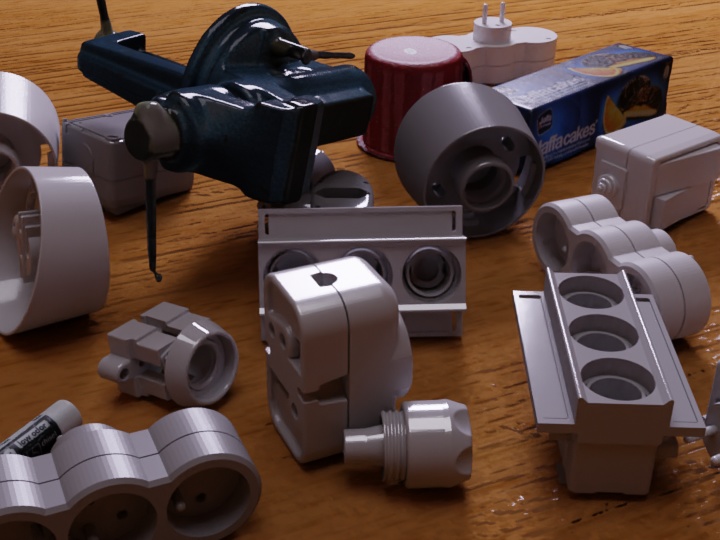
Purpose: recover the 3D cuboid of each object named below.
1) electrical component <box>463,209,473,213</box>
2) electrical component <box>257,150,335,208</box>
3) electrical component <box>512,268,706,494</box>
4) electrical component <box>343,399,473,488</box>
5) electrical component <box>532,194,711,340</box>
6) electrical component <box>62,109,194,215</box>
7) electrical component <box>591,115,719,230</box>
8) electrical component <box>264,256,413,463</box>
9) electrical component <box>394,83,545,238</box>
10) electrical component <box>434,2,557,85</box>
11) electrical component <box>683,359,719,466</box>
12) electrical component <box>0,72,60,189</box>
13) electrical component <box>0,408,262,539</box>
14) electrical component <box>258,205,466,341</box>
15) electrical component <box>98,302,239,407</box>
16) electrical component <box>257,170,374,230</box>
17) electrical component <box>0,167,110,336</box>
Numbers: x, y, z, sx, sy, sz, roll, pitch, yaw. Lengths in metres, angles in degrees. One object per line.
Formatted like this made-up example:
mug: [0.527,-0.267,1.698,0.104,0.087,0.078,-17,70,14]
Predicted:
electrical component: [0.083,-0.087,0.821,0.058,0.057,0.078,9,31,14]
electrical component: [-0.049,-0.061,0.789,0.040,0.040,0.078,15,33,24]
electrical component: [0.124,0.057,0.564,0.079,0.063,0.121,2,30,1]
electrical component: [0.023,0.086,0.530,0.062,0.043,0.043,-2,30,-3]
electrical component: [0.177,-0.006,0.686,0.074,0.052,0.138,-11,32,-21]
electrical component: [-0.170,-0.084,0.814,0.062,0.061,0.096,24,29,34]
electrical component: [0.214,-0.068,0.787,0.096,0.061,0.061,-20,36,-32]
electrical component: [-0.012,0.044,0.549,0.059,0.095,0.053,-12,32,-22]
electrical component: [0.079,-0.075,0.760,0.099,0.099,0.064,-7,37,-14]
electrical component: [0.128,-0.224,1.047,0.138,0.073,0.052,-10,31,-19]
electrical component: [0.199,0.080,0.541,0.077,0.047,0.066,-14,33,-24]
electrical component: [-0.264,-0.085,0.771,0.099,0.099,0.064,-8,37,-15]
electrical component: [-0.123,0.096,0.498,0.138,0.052,0.073,-12,32,-21]
electrical component: [0.000,0.000,0.658,0.121,0.078,0.063,-1,8,-3]
electrical component: [-0.101,0.048,0.593,0.055,0.048,0.066,13,31,35]
electrical component: [-0.030,-0.034,0.739,0.079,0.043,0.077,1,30,0]
electrical component: [-0.191,-0.014,0.651,0.064,0.099,0.099,-9,31,-29]
